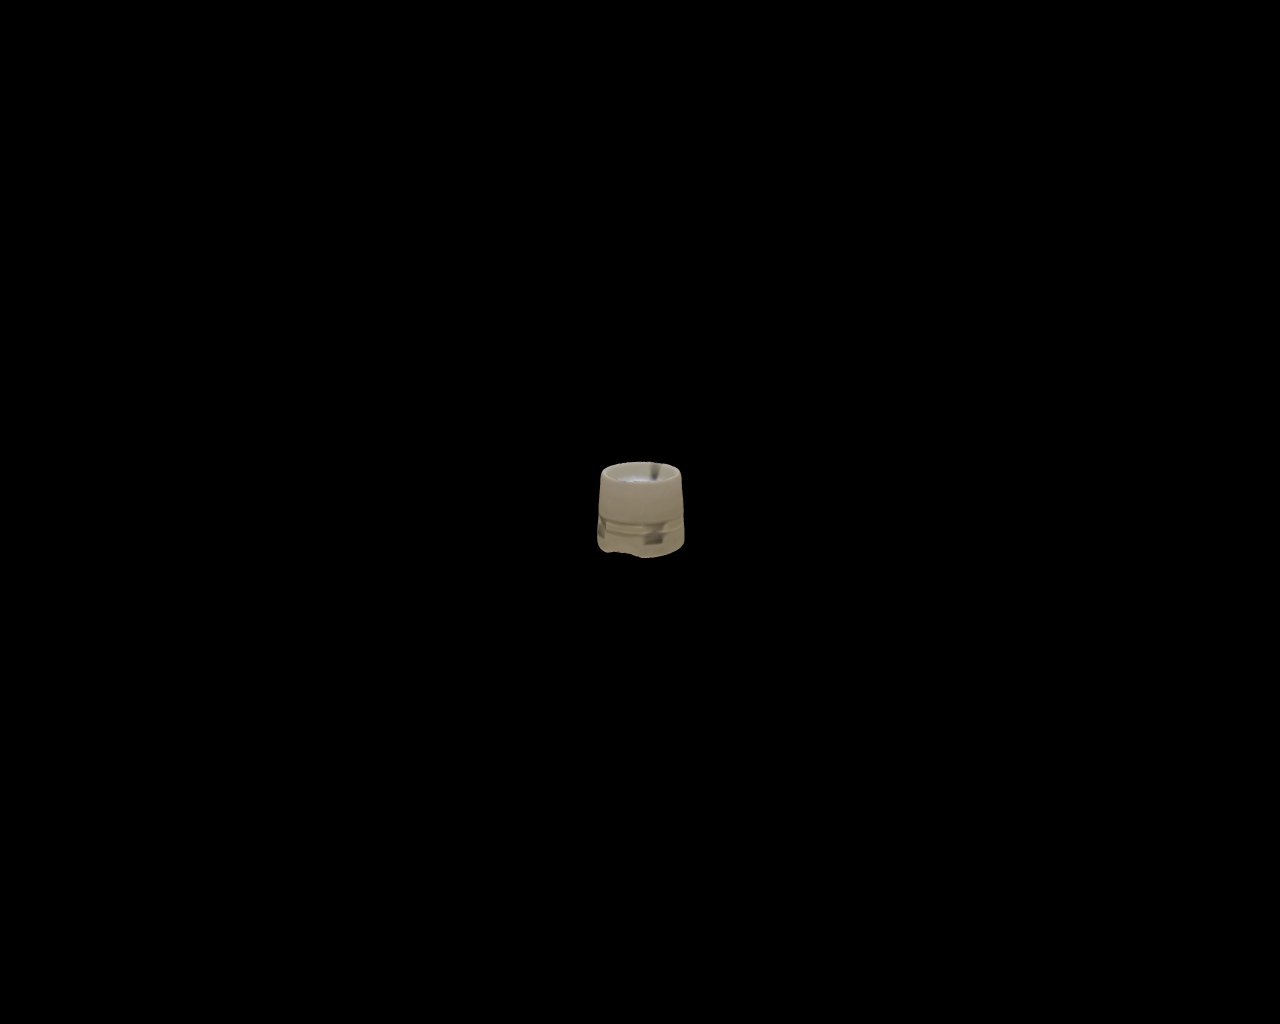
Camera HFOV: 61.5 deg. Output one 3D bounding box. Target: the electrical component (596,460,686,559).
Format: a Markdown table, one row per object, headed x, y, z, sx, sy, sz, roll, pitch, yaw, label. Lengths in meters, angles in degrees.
| x | y | z | sx | sy | sz | roll | pitch | yaw | label |
| --- | --- | --- | --- | --- | --- | --- | --- | --- | --- |
| 0.001 | -0.003 | 0.650 | 0.055 | 0.047 | 0.055 | 0 | 18 | 0 | electrical component |
